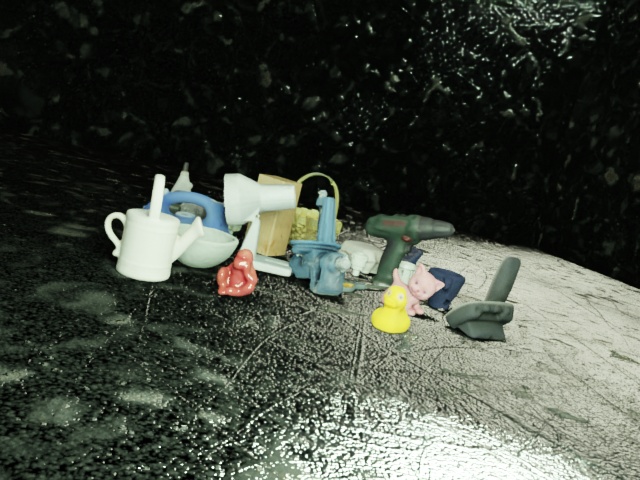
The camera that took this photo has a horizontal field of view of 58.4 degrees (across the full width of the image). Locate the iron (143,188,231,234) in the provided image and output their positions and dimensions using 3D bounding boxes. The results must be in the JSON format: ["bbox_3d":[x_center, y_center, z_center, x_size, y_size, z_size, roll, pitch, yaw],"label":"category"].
[{"bbox_3d":[-0.337,-0.059,1.401,0.258,0.141,0.119,15,9,4],"label":"iron"}]

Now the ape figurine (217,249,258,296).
[{"bbox_3d":[-0.154,0.061,1.107,0.077,0.092,0.076,17,10,20],"label":"ape figurine"}]

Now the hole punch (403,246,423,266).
[{"bbox_3d":[0.246,0.058,1.733,0.108,0.091,0.101,20,11,33],"label":"hole punch"}]

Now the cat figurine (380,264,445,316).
[{"bbox_3d":[0.212,0.106,1.303,0.127,0.118,0.067,22,12,40],"label":"cat figurine"}]

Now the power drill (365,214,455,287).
[{"bbox_3d":[0.217,0.030,1.489,0.229,0.208,0.076,18,10,23],"label":"power drill"}]

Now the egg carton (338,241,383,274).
[{"bbox_3d":[0.127,0.050,1.672,0.108,0.069,0.149,7,12,-39],"label":"egg carton"}]

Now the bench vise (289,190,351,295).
[{"bbox_3d":[0.020,0.005,1.304,0.206,0.220,0.122,22,12,40],"label":"bench vise"}]

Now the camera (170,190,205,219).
[{"bbox_3d":[-0.383,-0.091,1.659,0.143,0.101,0.137,14,9,3],"label":"camera"}]

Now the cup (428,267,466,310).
[{"bbox_3d":[0.300,0.125,1.396,0.091,0.095,0.118,15,9,6],"label":"cup"}]

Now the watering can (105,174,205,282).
[{"bbox_3d":[-0.310,-0.027,1.085,0.173,0.194,0.100,7,11,-36],"label":"watering can"}]

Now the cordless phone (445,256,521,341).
[{"bbox_3d":[0.364,0.118,1.249,0.148,0.185,0.093,7,11,-37],"label":"cordless phone"}]

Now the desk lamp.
[{"bbox_3d":[-0.145,-0.041,1.358,0.203,0.213,0.118,13,9,-6],"label":"desk lamp"}]

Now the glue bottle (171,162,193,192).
[{"bbox_3d":[-0.419,-0.151,1.737,0.078,0.173,0.037,10,10,-21],"label":"glue bottle"}]

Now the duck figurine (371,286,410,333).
[{"bbox_3d":[0.150,0.133,1.147,0.077,0.086,0.105,18,10,24],"label":"duck figurine"}]

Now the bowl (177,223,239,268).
[{"bbox_3d":[-0.266,0.018,1.254,0.167,0.075,0.167,14,9,-2],"label":"bowl"}]
